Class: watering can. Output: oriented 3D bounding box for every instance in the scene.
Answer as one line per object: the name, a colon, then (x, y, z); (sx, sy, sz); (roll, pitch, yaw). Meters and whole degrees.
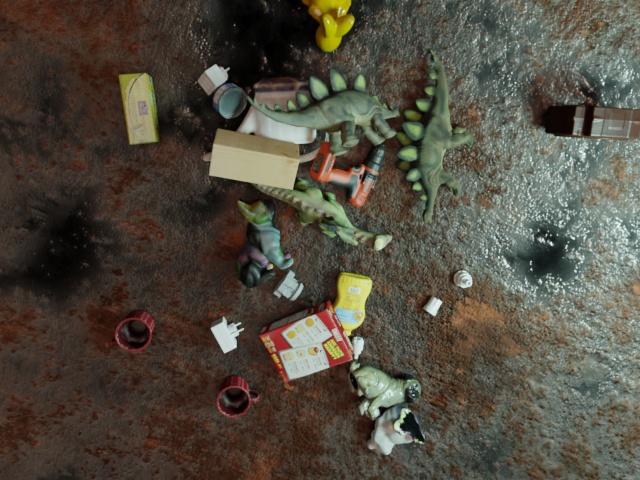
watering can: (-0.133, -0.304, 1.330); (0.348, 0.222, 0.105); (-4, 12, -9)

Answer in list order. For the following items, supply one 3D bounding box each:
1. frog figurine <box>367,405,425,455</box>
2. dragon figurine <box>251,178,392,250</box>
frog figurine: (0.215, 0.566, 1.530); (0.136, 0.125, 0.157); (19, -41, -31)
dragon figurine: (0.004, -0.066, 1.303); (0.408, 0.122, 0.245); (21, 7, -26)
